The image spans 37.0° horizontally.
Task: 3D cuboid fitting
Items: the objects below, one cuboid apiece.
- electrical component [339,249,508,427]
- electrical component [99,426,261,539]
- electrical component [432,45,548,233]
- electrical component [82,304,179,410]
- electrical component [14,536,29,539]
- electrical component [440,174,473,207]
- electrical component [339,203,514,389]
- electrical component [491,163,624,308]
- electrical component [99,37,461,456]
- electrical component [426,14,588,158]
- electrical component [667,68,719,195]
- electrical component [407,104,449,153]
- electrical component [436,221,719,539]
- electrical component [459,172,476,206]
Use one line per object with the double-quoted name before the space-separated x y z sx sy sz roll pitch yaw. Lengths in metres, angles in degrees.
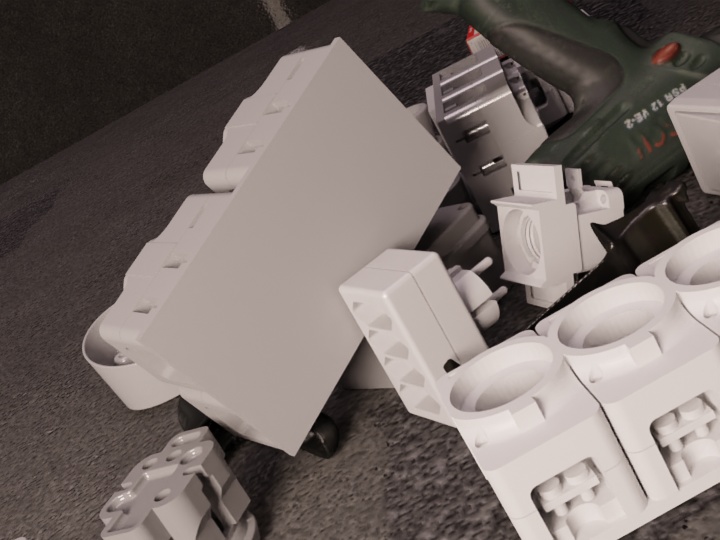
"electrical component" 0.046 0.023 0.555 0.076 0.083 0.047 -38 20 -22
"electrical component" -0.085 0.124 0.528 0.058 0.057 0.078 -18 22 30
"electrical component" 0.101 -0.102 0.787 0.062 0.089 0.150 -25 19 12
"electrical component" -0.147 0.054 0.787 0.099 0.064 0.099 -26 19 10
"electrical component" -0.154 0.160 0.528 0.048 0.062 0.048 -26 19 10
"electrical component" 0.055 -0.034 0.745 0.055 0.047 0.055 -26 19 10
"electrical component" 0.029 0.014 0.644 0.078 0.057 0.113 -8 28 47
"electrical component" 0.113 -0.021 0.597 0.064 0.081 0.042 -12 12 -22
"electrical component" -0.040 -0.014 0.567 0.060 0.105 0.186 3 56 53
"electrical component" 0.136 -0.149 0.899 0.150 0.061 0.089 -26 19 11
"electrical component" 0.216 -0.076 0.595 0.061 0.061 0.096 -34 19 -11
"electrical component" 0.050 -0.110 0.936 0.045 0.055 0.045 -26 19 10
"electrical component" 0.114 0.043 0.438 0.150 0.061 0.089 -29 19 1
"electrical component" 0.061 -0.056 0.801 0.048 0.048 0.062 -27 11 8
